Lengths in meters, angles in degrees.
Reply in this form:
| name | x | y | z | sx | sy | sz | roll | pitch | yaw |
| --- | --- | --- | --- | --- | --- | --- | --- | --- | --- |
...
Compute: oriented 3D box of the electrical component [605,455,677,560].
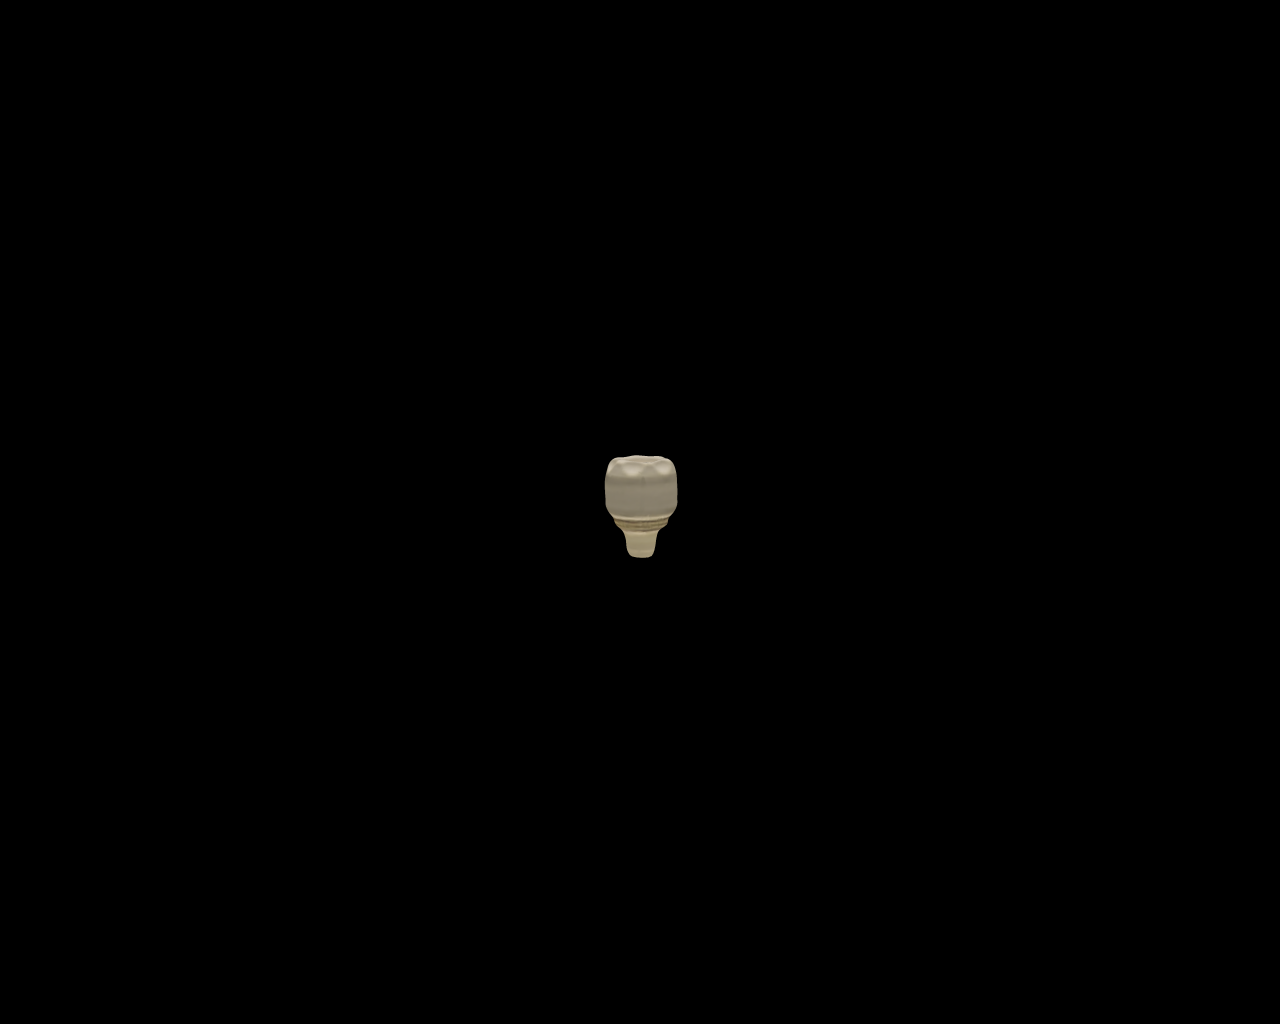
| name | x | y | z | sx | sy | sz | roll | pitch | yaw |
| --- | --- | --- | --- | --- | --- | --- | --- | --- | --- |
| electrical component | 0.001 | -0.003 | 0.650 | 0.043 | 0.062 | 0.043 | 0 | 9 | 0 |
